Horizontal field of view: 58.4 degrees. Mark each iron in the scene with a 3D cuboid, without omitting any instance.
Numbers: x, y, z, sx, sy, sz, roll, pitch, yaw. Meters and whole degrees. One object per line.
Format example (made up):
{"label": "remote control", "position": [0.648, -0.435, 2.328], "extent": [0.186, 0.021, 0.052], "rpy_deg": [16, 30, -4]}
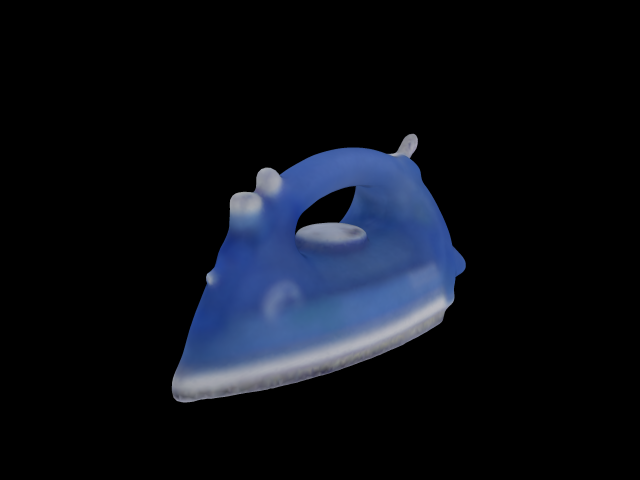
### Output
{"label": "iron", "position": [0.004, 0.001, 0.400], "extent": [0.118, 0.141, 0.259], "rpy_deg": [11, 17, 38]}
